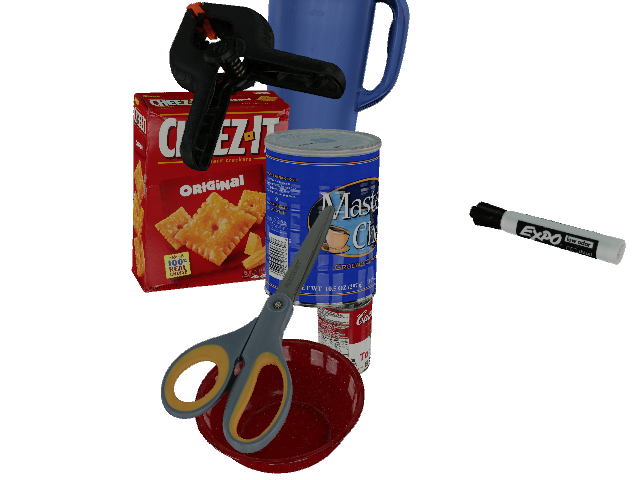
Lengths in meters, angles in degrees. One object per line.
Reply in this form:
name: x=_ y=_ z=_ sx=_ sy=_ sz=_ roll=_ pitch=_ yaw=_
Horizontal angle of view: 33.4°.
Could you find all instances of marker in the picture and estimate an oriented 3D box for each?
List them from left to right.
marker: x=0.168 y=-0.007 z=0.802 sx=0.121 sy=0.020 sz=0.020 roll=18 pitch=9 yaw=31

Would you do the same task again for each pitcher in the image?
pitcher: x=0.006 y=-0.209 z=1.289 sx=0.144 sy=0.243 sz=0.149 roll=-9 pitch=30 yaw=-27

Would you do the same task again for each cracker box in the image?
cracker box: x=-0.124 y=-0.055 z=1.196 sx=0.164 sy=0.214 sz=0.072 roll=-5 pitch=25 yaw=-23

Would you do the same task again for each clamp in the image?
clamp: x=-0.052 y=-0.125 z=0.755 sx=0.120 sy=0.171 sz=0.039 roll=-19 pitch=-44 yaw=0

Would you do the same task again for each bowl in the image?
bowl: x=-0.036 y=0.167 z=1.016 sx=0.162 sy=0.055 sz=0.162 roll=-5 pitch=37 yaw=3

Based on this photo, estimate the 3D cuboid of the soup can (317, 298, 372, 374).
soup can: x=0.029 y=0.108 z=1.308 sx=0.068 sy=0.102 sz=0.068 roll=0 pitch=29 yaw=0

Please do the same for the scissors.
scissors: x=-0.049 y=0.052 z=0.732 sx=0.096 sy=0.201 sz=0.016 roll=3 pitch=-38 yaw=9

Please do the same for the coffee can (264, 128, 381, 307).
coffee can: x=0.001 y=-0.022 z=0.952 sx=0.103 sy=0.140 sz=0.103 roll=1 pitch=15 yaw=0
